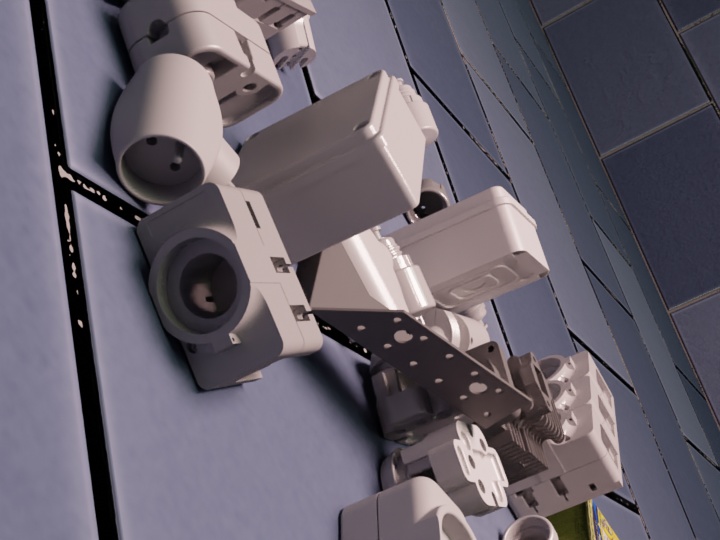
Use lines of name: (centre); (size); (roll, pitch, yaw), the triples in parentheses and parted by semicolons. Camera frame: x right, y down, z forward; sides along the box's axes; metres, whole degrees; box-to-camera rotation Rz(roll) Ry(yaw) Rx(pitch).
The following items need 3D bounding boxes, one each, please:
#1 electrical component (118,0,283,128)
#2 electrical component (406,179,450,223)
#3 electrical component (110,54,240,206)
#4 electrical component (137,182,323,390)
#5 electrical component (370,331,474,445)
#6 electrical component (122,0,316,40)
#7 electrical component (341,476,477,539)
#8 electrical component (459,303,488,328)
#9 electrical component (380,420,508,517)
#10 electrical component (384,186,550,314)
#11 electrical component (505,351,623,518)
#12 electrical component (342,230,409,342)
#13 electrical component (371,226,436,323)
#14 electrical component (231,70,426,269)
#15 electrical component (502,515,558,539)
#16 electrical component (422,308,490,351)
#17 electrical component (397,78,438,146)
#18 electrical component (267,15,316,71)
electrical component: (-0.093, -0.129, 0.628); (0.095, 0.054, 0.059); (19, 47, -65)
electrical component: (0.062, -0.061, 0.977); (0.040, 0.040, 0.046); (58, 14, -14)
electrical component: (-0.090, -0.062, 0.564); (0.079, 0.043, 0.077); (50, 22, -36)
electrical component: (-0.065, 0.008, 0.524); (0.089, 0.050, 0.056); (66, 19, 10)
electrical component: (0.039, 0.076, 0.701); (0.078, 0.058, 0.057); (31, 39, -58)
electrical component: (-0.109, -0.213, 0.690); (0.105, 0.060, 0.186); (65, 19, 7)
electrical component: (0.029, 0.159, 0.557); (0.053, 0.059, 0.095); (51, 22, -32)
electrical component: (0.087, 0.019, 0.933); (0.078, 0.040, 0.040); (59, 19, -12)
electrical component: (0.050, 0.129, 0.657); (0.078, 0.057, 0.058); (27, 40, -61)
electrical component: (0.082, -0.011, 0.845); (0.078, 0.113, 0.057); (30, 40, -59)
electrical component: (0.162, 0.133, 0.900); (0.061, 0.089, 0.150); (59, 19, -13)
electrical component: (0.000, 0.000, 0.720); (0.077, 0.043, 0.079); (62, 19, -3)
electrical component: (0.025, 0.005, 0.784); (0.078, 0.040, 0.040); (66, 19, 9)
electrical component: (-0.020, -0.059, 0.644); (0.056, 0.109, 0.108); (59, 19, -22)
electrical component: (0.132, 0.211, 0.796); (0.040, 0.040, 0.046); (-88, 153, -56)
electrical component: (0.067, 0.054, 0.827); (0.081, 0.043, 0.043); (19, 47, -64)
electrical component: (0.049, -0.155, 1.067); (0.040, 0.040, 0.078); (28, 39, -60)
electrical component: (-0.055, -0.182, 0.828); (0.040, 0.040, 0.046); (22, 50, -63)
